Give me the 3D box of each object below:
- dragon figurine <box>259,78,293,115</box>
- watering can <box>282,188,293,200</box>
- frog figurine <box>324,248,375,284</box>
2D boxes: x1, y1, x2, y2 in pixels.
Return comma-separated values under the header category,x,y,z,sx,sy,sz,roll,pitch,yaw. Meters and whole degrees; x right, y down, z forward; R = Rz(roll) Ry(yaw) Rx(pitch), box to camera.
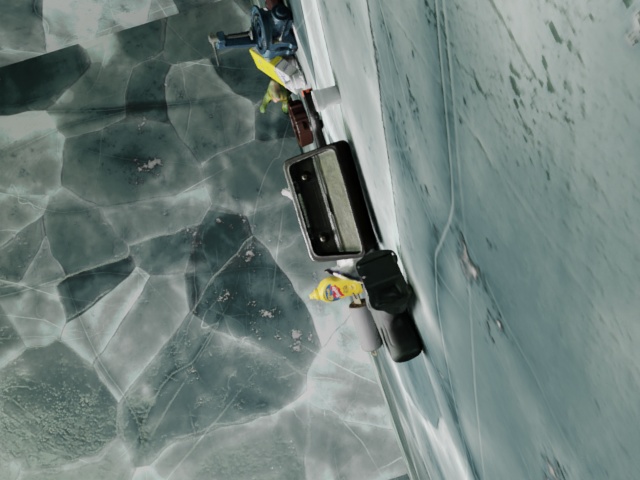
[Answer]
category,x,y,z,sx,sy,sz,roll,pitch,yaw
dragon figurine,-0.151,-0.634,1.988,0.122,0.421,0.237,9,-44,-5
watering can,0.004,-0.067,1.324,0.105,0.223,0.347,-28,9,-20
frog figurine,0.083,0.012,1.148,0.123,0.160,0.137,18,-3,2
